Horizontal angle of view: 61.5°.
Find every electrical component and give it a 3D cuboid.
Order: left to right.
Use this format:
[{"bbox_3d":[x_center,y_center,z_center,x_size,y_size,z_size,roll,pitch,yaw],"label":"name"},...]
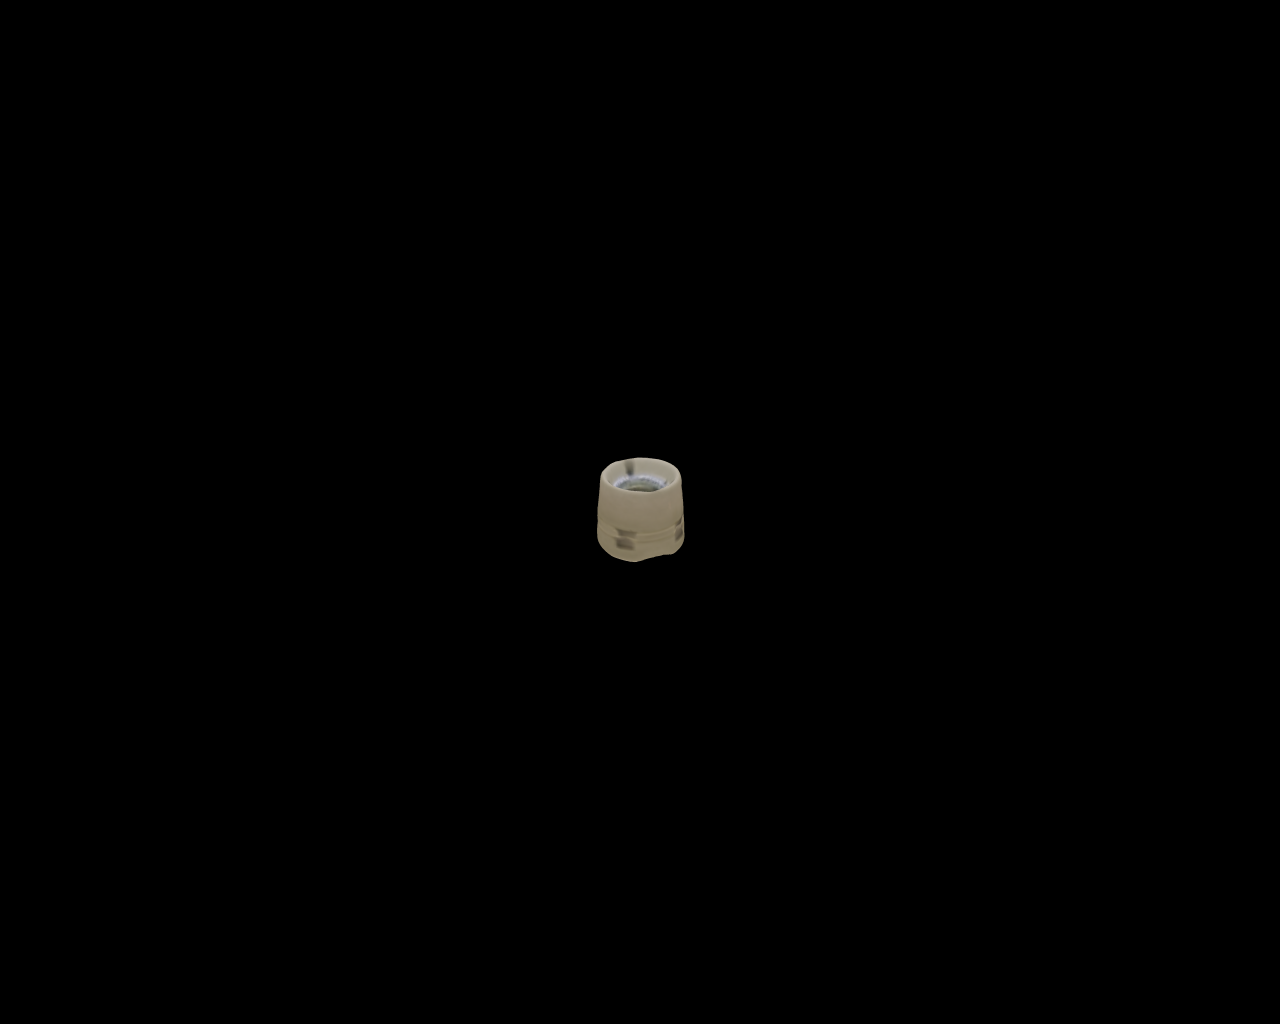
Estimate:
[{"bbox_3d":[0.001,-0.003,0.650,0.055,0.047,0.055,0,30,0],"label":"electrical component"}]
